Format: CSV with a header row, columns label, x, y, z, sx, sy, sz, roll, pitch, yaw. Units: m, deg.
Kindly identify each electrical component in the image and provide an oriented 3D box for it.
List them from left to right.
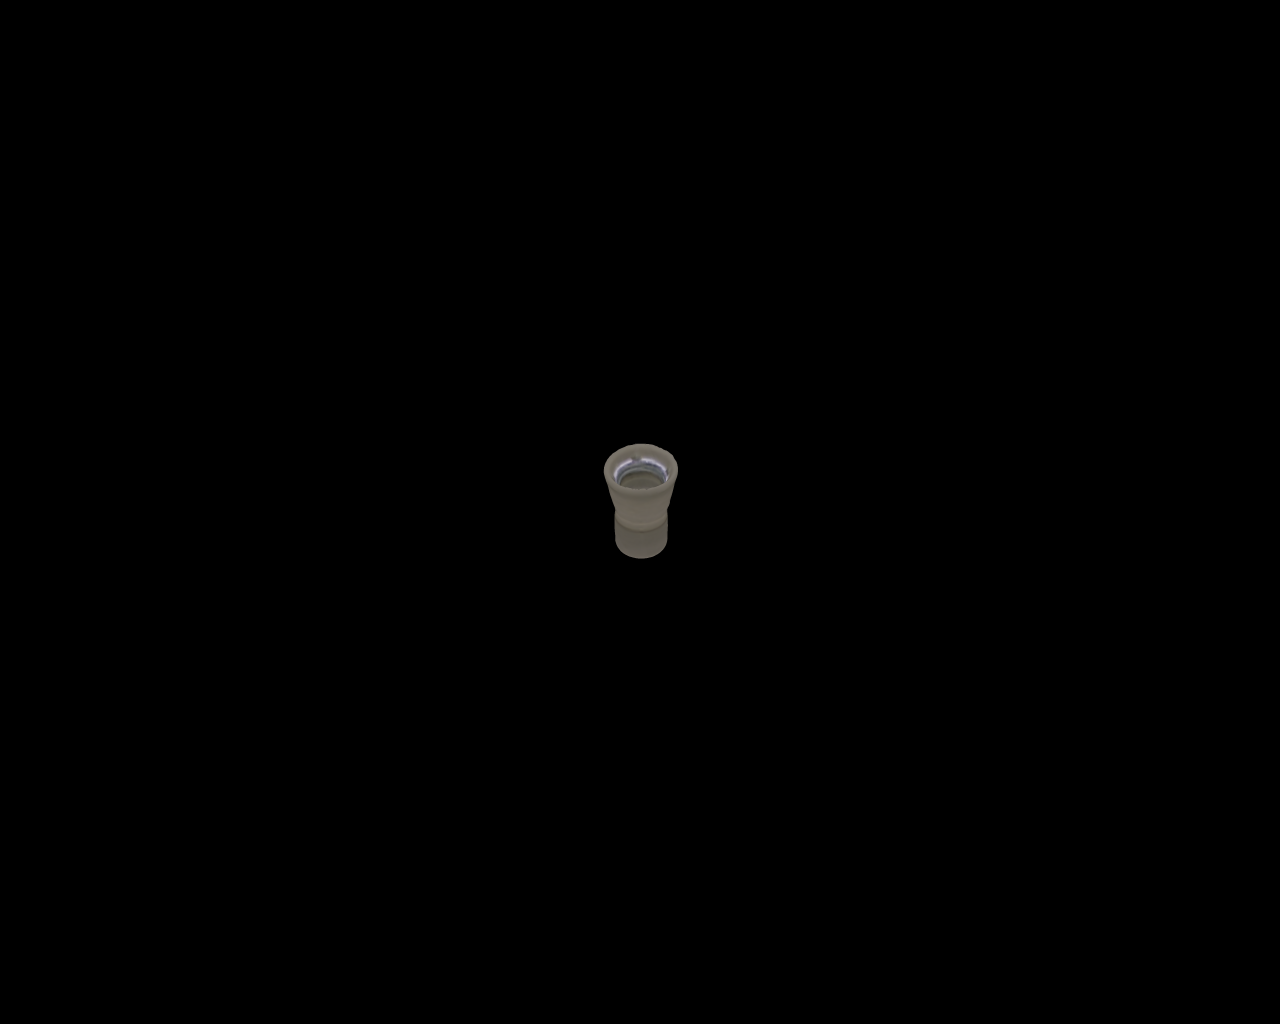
label,x,y,z,sx,sy,sz,roll,pitch,yaw
electrical component,0.001,-0.003,0.650,0.044,0.065,0.044,0,41,0
